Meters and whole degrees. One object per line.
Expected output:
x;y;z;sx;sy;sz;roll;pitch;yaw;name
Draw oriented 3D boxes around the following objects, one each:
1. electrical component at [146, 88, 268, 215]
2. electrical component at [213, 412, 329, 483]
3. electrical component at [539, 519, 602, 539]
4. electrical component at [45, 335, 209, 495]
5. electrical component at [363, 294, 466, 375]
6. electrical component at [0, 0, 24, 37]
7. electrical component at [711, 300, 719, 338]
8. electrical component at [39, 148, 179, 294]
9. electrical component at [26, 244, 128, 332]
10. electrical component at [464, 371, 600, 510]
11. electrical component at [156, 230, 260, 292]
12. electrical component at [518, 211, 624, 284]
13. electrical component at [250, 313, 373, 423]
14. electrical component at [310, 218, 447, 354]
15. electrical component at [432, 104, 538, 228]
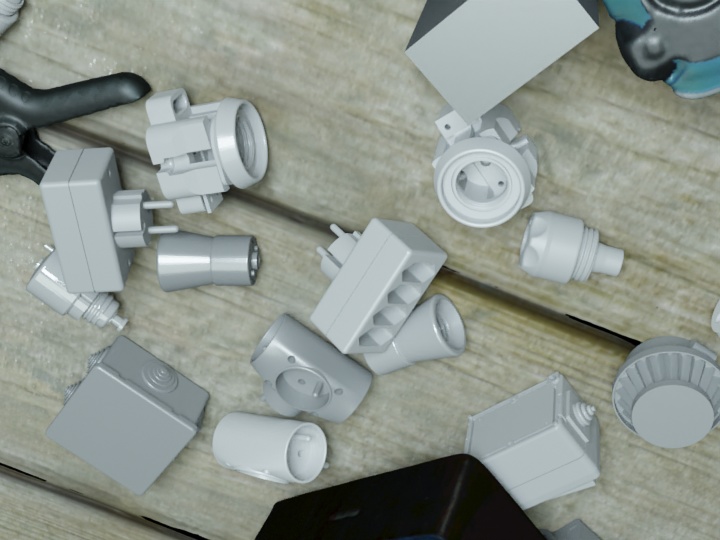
-0.094;-0.077;0.680;0.057;0.058;0.078;-7;114;18;electrical component
-0.056;0.136;0.801;0.077;0.044;0.079;1;160;41;electrical component
0.110;0.279;0.820;0.060;0.105;0.186;43;119;-14;electrical component
-0.173;0.108;0.812;0.100;0.048;0.099;36;121;-10;electrical component
0.034;0.047;0.738;0.065;0.044;0.044;-23;113;28;electrical component
-0.226;-0.167;0.668;0.061;0.035;0.035;-32;109;24;electrical component
0.258;0.035;0.680;0.055;0.045;0.045;29;122;-6;electrical component
-0.156;-0.033;0.696;0.076;0.047;0.083;-3;124;2;electrical component
-0.201;0.016;0.768;0.078;0.040;0.040;38;120;-12;electrical component
0.127;0.122;0.749;0.096;0.061;0.061;-31;110;26;electrical component
-0.101;-0.006;0.734;0.065;0.044;0.044;0;120;6;electrical component
0.134;-0.012;0.680;0.062;0.043;0.043;14;122;2;electrical component
-0.044;0.080;0.771;0.077;0.044;0.079;36;130;-11;electrical component
0.000;0.000;0.709;0.076;0.047;0.083;43;111;29;electrical component
0.076;-0.061;0.654;0.058;0.057;0.078;-28;111;25;electrical component
